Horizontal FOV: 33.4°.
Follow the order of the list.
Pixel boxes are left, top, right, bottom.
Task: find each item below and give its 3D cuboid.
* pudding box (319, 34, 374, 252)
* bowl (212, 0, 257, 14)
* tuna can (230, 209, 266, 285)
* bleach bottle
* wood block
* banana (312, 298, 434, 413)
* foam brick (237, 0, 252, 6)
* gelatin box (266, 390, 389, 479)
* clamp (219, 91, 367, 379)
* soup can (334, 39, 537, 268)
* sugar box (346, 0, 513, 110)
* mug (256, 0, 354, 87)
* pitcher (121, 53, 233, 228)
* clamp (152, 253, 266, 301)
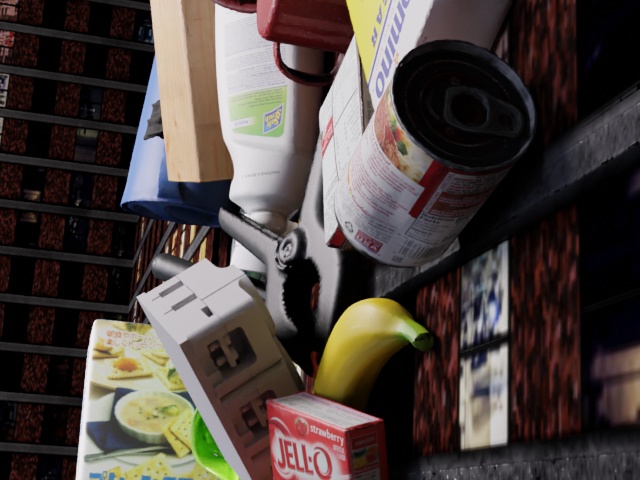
[{"bbox_3d":[0.029,-0.061,0.668,0.090,0.039,0.113,119,152,-58],"label":"pudding box"},{"bbox_3d":[-0.032,-0.249,0.848,0.055,0.162,0.162,22,-108,-70],"label":"bowl"},{"bbox_3d":[-0.062,0.012,1.014,0.086,0.033,0.086,-174,90,-76],"label":"tuna can"},{"bbox_3d":[-0.046,-0.120,0.892,0.103,0.068,0.251,-8,71,32],"label":"bleach bottle"},{"bbox_3d":[-0.099,-0.162,1.010,0.090,0.090,0.206,9,105,64],"label":"wood block"},{"bbox_3d":[0.017,0.097,0.643,0.069,0.037,0.198,-97,19,-45],"label":"banana"},{"bbox_3d":[-0.056,-0.219,0.776,0.053,0.051,0.078,60,-179,19],"label":"foam brick"},{"bbox_3d":[0.003,0.132,0.614,0.089,0.030,0.073,8,104,57],"label":"gelatin box"},{"bbox_3d":[-0.005,0.001,0.739,0.165,0.036,0.210,-50,40,30],"label":"clamp"},{"bbox_3d":[0.051,-0.037,0.506,0.102,0.068,0.068,118,155,-59],"label":"soup can"},{"bbox_3d":[0.052,-0.144,0.596,0.176,0.048,0.093,-96,22,-49],"label":"sugar box"},{"bbox_3d":[0.001,-0.162,0.739,0.093,0.081,0.117,-104,25,-55],"label":"mug"},{"bbox_3d":[-0.155,-0.143,1.275,0.149,0.144,0.243,-3,76,47],"label":"pitcher"},{"bbox_3d":[-0.076,0.044,0.896,0.172,0.120,0.039,-178,102,-72],"label":"clamp"}]
